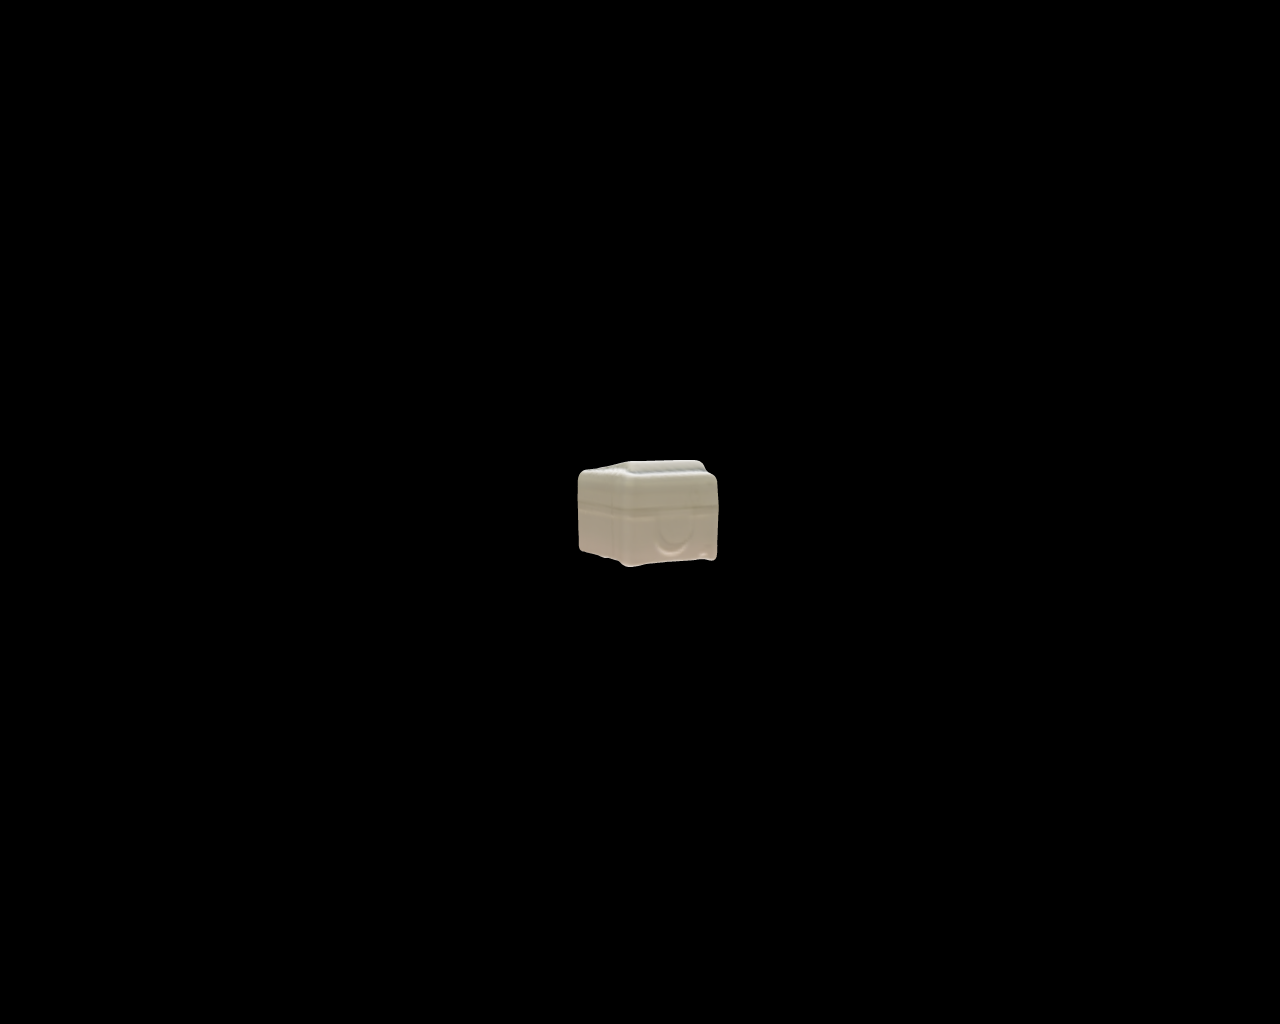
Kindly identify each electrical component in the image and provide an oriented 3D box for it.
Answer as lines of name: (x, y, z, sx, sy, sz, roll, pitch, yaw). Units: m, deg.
electrical component: (0.001, -0.003, 0.650, 0.062, 0.061, 0.096, -2, 5, -24)
